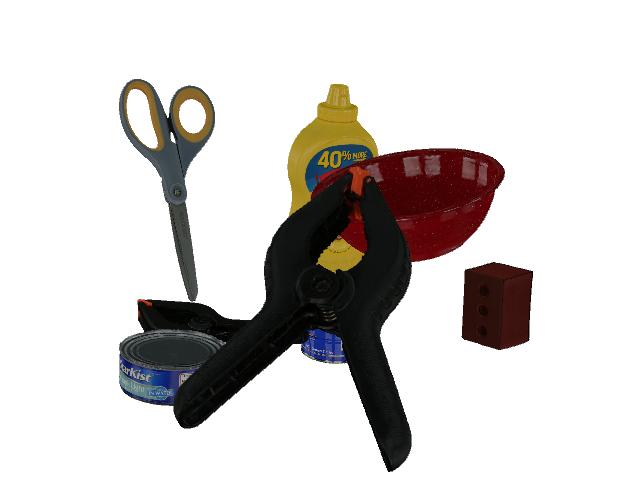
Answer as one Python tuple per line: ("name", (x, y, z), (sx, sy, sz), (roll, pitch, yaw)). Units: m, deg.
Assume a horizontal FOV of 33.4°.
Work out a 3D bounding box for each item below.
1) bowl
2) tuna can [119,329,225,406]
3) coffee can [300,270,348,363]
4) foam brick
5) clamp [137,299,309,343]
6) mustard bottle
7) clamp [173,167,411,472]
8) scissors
("bowl", (0.076, -0.025, 0.893), (0.162, 0.055, 0.162), (-10, 22, 4))
("tuna can", (-0.118, 0.101, 0.852), (0.086, 0.034, 0.086), (4, 14, -1))
("coffee can", (0.023, 0.090, 1.524), (0.103, 0.140, 0.103), (0, 20, 0))
("foam brick", (0.183, 0.067, 1.106), (0.051, 0.078, 0.053), (-14, 19, -42))
("clamp", (-0.141, 0.114, 1.258), (0.210, 0.036, 0.164), (14, 24, 24))
("mustard bottle", (0.013, -0.065, 1.097), (0.096, 0.192, 0.058), (-5, 21, -24))
("clamp", (0.011, 0.039, 0.555), (0.120, 0.171, 0.039), (20, -27, 14))
("scissors", (-0.115, -0.055, 0.951), (0.096, 0.202, 0.016), (-23, -2, -28))
